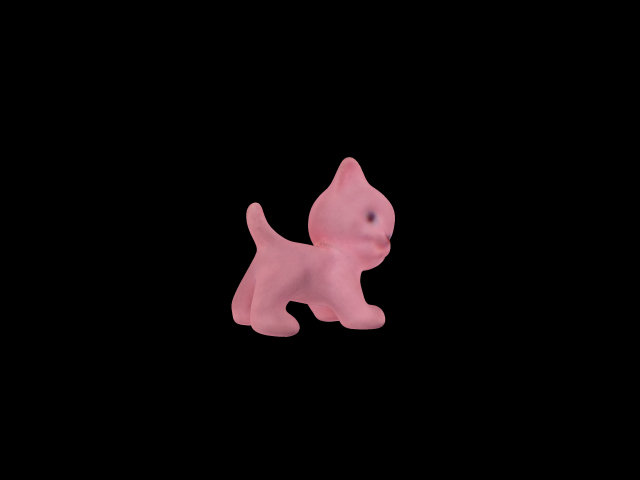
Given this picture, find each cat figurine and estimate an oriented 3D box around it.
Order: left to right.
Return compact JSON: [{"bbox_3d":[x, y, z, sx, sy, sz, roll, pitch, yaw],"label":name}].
[{"bbox_3d":[0.004,0.001,0.400,0.128,0.118,0.067,0,0,-32],"label":"cat figurine"}]
